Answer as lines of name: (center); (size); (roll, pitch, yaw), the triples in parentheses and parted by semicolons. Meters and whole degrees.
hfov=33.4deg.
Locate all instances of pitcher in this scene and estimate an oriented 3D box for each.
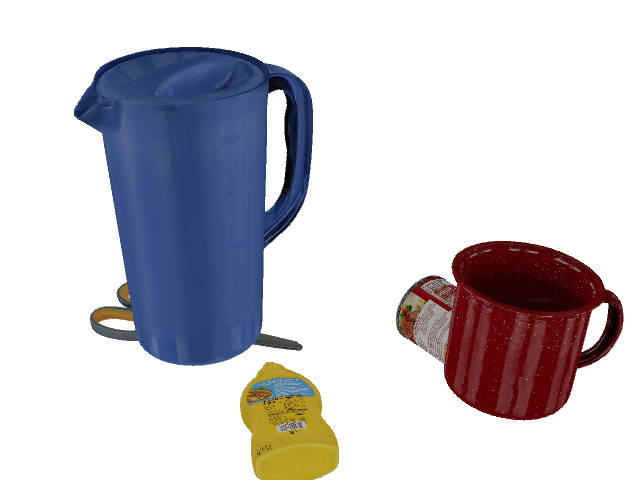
pitcher: (-0.094, -0.028, 0.861); (0.149, 0.243, 0.144); (8, 29, 16)

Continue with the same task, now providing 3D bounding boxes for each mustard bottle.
mustard bottle: (-0.044, 0.202, 1.248); (0.096, 0.058, 0.192); (-8, 29, -9)

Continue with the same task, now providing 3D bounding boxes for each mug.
mug: (0.134, 0.056, 0.668); (0.117, 0.081, 0.093); (-2, 28, -16)

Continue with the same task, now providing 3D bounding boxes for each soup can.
soup can: (0.128, 0.083, 0.982); (0.068, 0.068, 0.102); (0, 23, -40)

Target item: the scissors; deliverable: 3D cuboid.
scissors: (-0.119, 0.072, 1.033); (0.201, 0.016, 0.096); (2, 32, -4)
